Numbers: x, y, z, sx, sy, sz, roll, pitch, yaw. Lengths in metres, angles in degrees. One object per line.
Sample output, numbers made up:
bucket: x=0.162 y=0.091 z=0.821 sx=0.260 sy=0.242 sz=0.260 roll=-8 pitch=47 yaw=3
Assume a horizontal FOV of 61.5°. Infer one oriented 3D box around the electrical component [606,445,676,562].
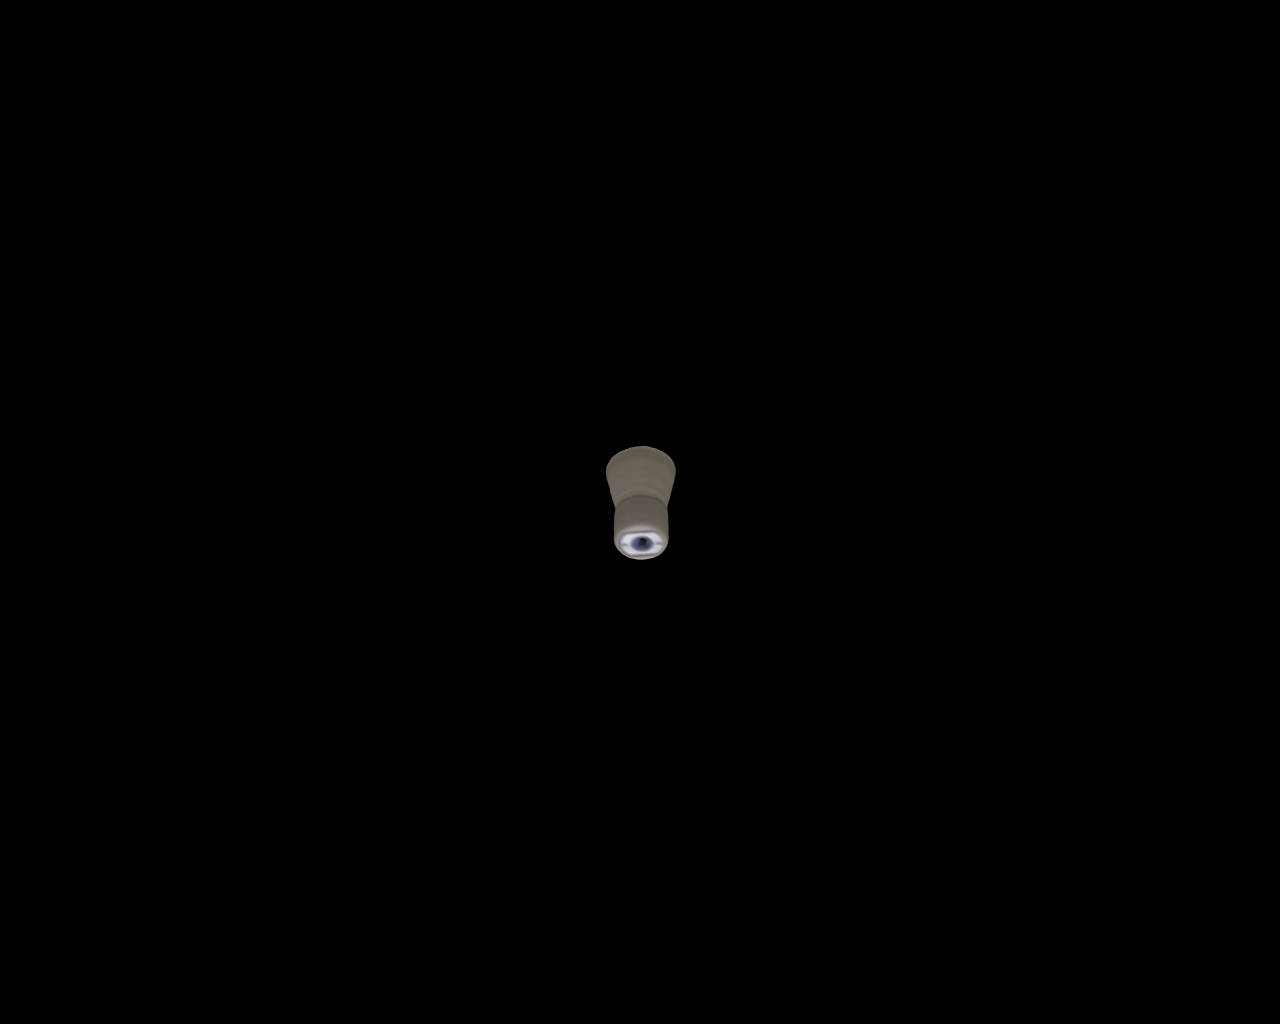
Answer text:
electrical component: x=0.001 y=-0.003 z=0.650 sx=0.044 sy=0.065 sz=0.044 roll=0 pitch=-43 yaw=0
